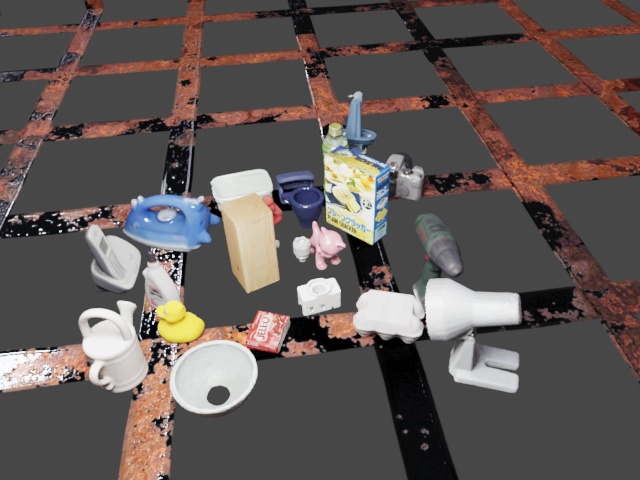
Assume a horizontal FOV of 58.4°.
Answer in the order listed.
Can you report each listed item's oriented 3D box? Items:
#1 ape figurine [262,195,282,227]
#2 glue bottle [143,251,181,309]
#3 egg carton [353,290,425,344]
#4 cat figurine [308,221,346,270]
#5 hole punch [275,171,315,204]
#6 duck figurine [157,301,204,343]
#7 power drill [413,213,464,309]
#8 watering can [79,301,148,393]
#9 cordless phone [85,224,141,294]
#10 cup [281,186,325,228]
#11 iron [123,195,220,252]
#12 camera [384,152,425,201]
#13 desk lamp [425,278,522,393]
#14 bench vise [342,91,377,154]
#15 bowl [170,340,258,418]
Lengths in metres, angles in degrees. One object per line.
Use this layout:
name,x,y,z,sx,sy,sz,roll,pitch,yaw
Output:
ape figurine,-0.138,-0.077,1.506,0.077,0.092,0.076,0,41,2
glue bottle,-0.356,0.089,1.259,0.078,0.173,0.037,16,44,19
egg carton,0.149,0.165,1.233,0.150,0.069,0.107,6,41,9
cat figurine,0.013,0.005,1.386,0.067,0.118,0.127,-19,44,-19
hole punch,-0.072,-0.164,1.605,0.109,0.091,0.101,-8,41,-7
duck figurine,-0.303,0.169,1.231,0.104,0.086,0.077,8,42,12
power drill,0.255,0.058,1.246,0.075,0.209,0.229,-6,41,-5
watering can,-0.408,0.196,1.120,0.101,0.194,0.172,-10,41,-9
cordless phone,-0.488,0.021,1.333,0.094,0.185,0.147,-5,41,-3
cup,-0.046,-0.081,1.505,0.117,0.095,0.092,9,42,12
iron,-0.395,-0.061,1.459,0.258,0.141,0.118,4,41,7
camera,0.233,-0.196,1.624,0.143,0.101,0.137,13,43,17
desk lamp,0.297,0.175,1.106,0.203,0.214,0.118,9,42,12
bench vise,0.110,-0.302,1.660,0.121,0.220,0.207,-3,41,-1
bowl,-0.200,0.280,1.107,0.167,0.075,0.167,-1,41,1
